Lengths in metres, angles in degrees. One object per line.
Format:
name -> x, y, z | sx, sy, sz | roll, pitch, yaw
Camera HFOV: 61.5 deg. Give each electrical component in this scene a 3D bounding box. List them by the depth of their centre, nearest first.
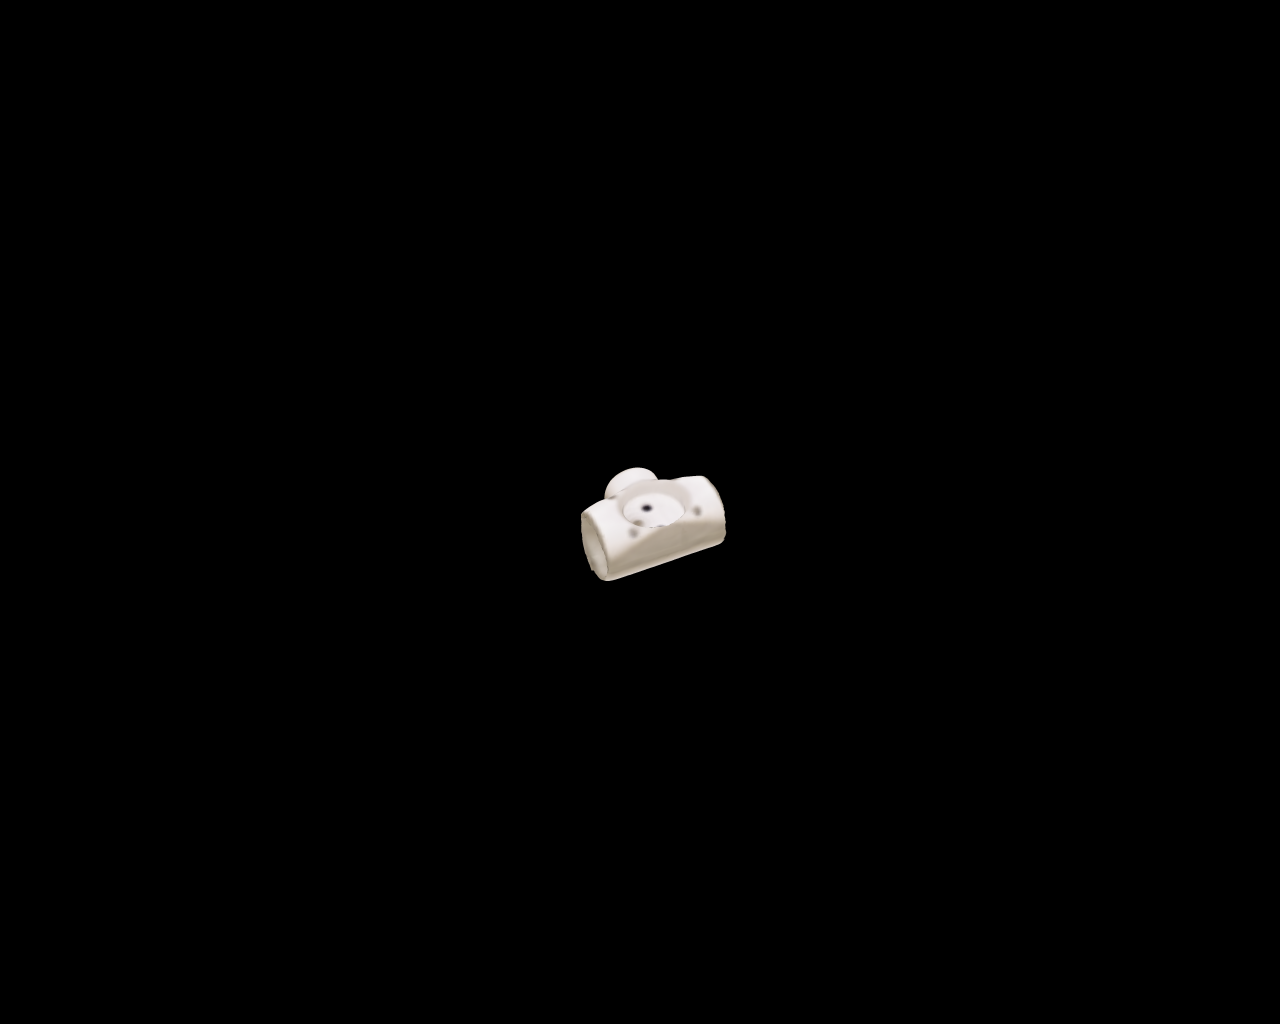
electrical component -> 0.001, -0.003, 0.650 | 0.077, 0.044, 0.079 | -17, 48, -16
